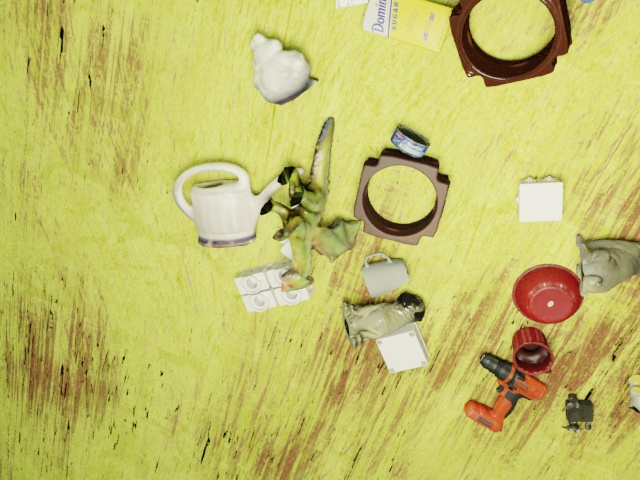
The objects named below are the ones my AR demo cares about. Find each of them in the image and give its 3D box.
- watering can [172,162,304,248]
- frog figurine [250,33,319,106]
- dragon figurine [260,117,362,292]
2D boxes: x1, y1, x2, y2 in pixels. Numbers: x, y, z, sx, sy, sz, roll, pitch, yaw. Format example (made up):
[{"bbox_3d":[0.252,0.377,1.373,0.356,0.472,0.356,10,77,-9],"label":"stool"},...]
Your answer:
[{"bbox_3d":[-0.203,-0.086,1.297,0.347,0.106,0.221,0,112,11],"label":"watering can"},{"bbox_3d":[-0.097,-0.388,1.149,0.136,0.125,0.157,-15,120,39],"label":"frog figurine"},{"bbox_3d":[0.004,-0.062,1.231,0.240,0.123,0.413,36,80,-36],"label":"dragon figurine"}]
